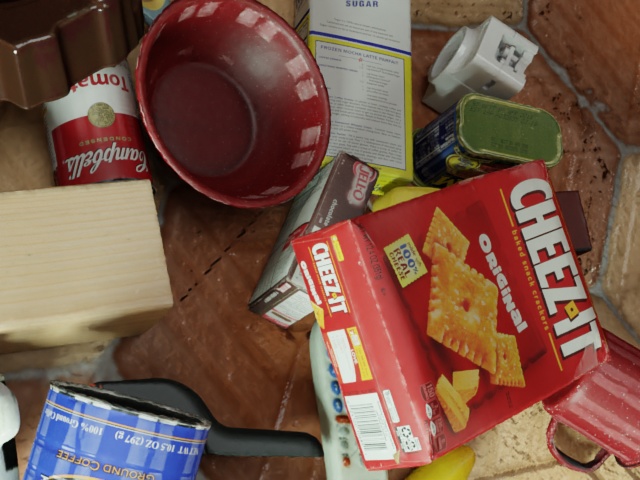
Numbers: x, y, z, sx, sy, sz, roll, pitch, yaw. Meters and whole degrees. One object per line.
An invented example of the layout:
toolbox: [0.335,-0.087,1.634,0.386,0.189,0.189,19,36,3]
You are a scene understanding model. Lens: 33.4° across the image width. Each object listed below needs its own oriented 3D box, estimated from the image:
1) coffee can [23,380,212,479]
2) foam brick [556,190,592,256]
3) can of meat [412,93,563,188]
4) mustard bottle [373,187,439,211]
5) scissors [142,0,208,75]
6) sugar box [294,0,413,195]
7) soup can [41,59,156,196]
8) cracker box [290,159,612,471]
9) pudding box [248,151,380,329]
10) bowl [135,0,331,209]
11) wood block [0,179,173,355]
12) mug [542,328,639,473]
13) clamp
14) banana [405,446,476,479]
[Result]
coffee can: [-0.133,0.166,0.645,0.102,0.103,0.140,17,83,-18]
foam brick: [0.173,-0.004,0.871,0.051,0.078,0.053,-5,77,-26]
can of meat: [0.135,-0.075,0.873,0.102,0.084,0.057,9,70,-21]
mustard bottle: [0.090,0.058,0.823,0.096,0.058,0.191,10,69,-30]
scissors: [-0.112,-0.141,0.808,0.096,0.016,0.202,3,80,-33]
sugar box: [0.026,-0.129,0.865,0.093,0.048,0.176,9,66,-20]
soup can: [-0.158,-0.075,0.753,0.068,0.069,0.102,-7,75,-26]
cracker box: [0.099,0.045,0.746,0.213,0.072,0.164,-18,90,-40]
pudding box: [-0.005,0.001,0.783,0.039,0.090,0.113,29,64,-11]
bowl: [-0.071,-0.096,0.778,0.161,0.055,0.162,10,73,-34]
wood block: [-0.210,0.024,0.685,0.205,0.090,0.091,-7,76,-25]
mug: [0.225,0.131,0.851,0.081,0.093,0.117,31,100,-6]
clamp: [-0.083,0.142,0.729,0.171,0.039,0.120,45,66,-7]
banana: [0.061,0.231,0.770,0.069,0.037,0.197,35,62,-32]
